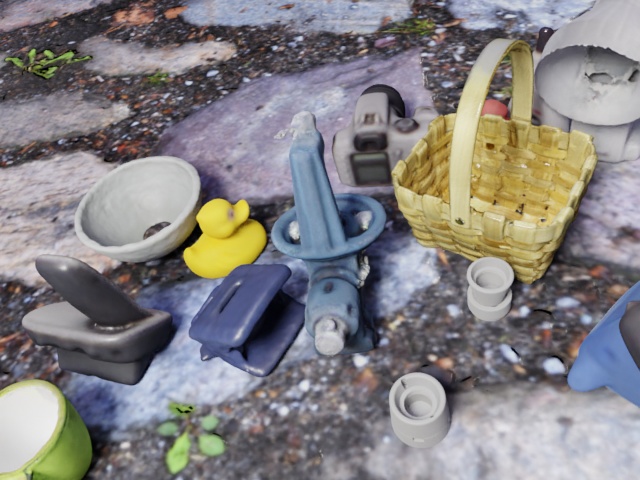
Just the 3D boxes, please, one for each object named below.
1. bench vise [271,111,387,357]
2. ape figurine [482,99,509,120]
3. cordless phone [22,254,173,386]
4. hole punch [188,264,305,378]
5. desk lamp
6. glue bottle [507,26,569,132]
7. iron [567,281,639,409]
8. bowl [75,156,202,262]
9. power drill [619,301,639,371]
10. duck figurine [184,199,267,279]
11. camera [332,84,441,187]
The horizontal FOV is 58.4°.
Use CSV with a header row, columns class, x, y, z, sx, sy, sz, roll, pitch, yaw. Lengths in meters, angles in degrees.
class,x,y,z,sx,sy,sz,roll,pitch,yaw
bench vise,0.016,-0.002,0.559,0.121,0.220,0.207,-21,48,-3
ape figurine,0.211,-0.130,0.704,0.076,0.092,0.078,0,50,15
cordless phone,-0.253,0.065,0.596,0.147,0.185,0.094,3,51,17
hole punch,-0.083,0.076,0.605,0.100,0.091,0.109,17,56,27
desk lamp,0.325,-0.190,0.643,0.117,0.214,0.203,20,58,28
glue bottle,0.256,-0.171,0.672,0.037,0.173,0.077,-42,52,-20
iron,0.329,0.042,0.491,0.259,0.142,0.118,-42,53,-21
bowl,-0.222,-0.029,0.742,0.167,0.075,0.167,-7,49,9
power drill,0.261,0.169,0.355,0.076,0.209,0.229,-28,49,-9
duck figurine,-0.121,-0.009,0.691,0.105,0.086,0.077,-31,49,-12
camera,0.091,-0.150,0.747,0.143,0.101,0.137,-3,50,13
